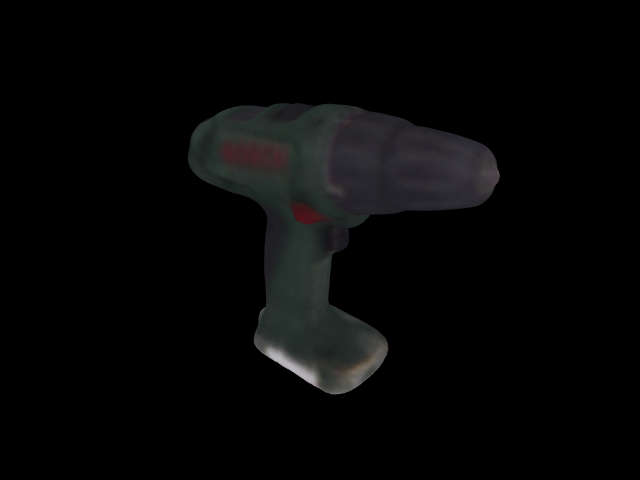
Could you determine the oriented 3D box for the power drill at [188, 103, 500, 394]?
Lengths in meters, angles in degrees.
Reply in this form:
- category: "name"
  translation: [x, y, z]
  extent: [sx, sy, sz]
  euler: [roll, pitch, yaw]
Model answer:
- category: "power drill"
  translation: [0.004, 0.001, 0.400]
  extent: [0.228, 0.208, 0.076]
  euler: [24, 41, 31]
